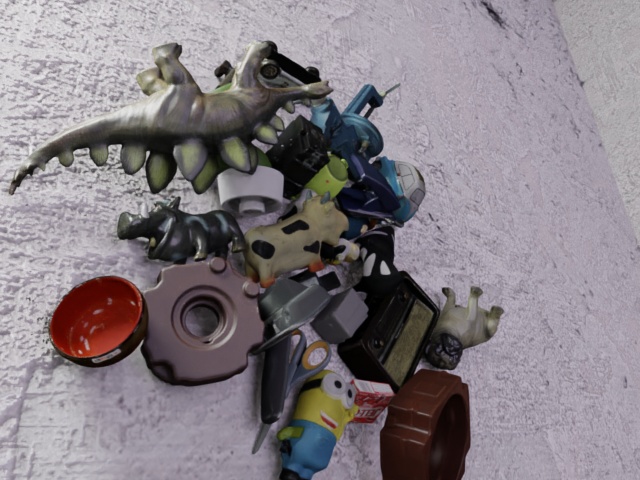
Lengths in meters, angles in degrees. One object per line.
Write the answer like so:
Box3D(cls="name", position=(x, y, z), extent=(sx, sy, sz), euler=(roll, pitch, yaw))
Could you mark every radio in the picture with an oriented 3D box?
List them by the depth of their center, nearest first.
Box3D(cls="radio", position=(0.133, 0.169, 1.009), extent=(0.131, 0.073, 0.229), euler=(50, 43, -12))

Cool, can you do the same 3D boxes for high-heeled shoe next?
Box3D(cls="high-heeled shoe", position=(0.133, 0.024, 1.035), extent=(0.086, 0.145, 0.249), euler=(49, 45, -15))

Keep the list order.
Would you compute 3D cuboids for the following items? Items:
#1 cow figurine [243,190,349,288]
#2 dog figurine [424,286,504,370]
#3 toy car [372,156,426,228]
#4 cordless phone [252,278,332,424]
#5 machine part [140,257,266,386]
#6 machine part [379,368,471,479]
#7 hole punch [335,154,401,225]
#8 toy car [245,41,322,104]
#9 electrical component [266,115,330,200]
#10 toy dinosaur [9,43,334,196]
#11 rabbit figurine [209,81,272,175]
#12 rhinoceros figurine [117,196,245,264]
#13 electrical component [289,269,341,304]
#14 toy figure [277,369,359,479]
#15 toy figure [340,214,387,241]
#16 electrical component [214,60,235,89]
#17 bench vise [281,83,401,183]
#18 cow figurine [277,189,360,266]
Box3D(cls="cow figurine", position=(-0.037, -0.007, 0.881), extent=(0.195, 0.086, 0.127), euler=(-18, 107, -31))
Box3D(cls="dog figurine", position=(0.304, 0.215, 1.152), extent=(0.172, 0.121, 0.190), euler=(39, 60, -19))
Box3D(cls="toy car", position=(0.178, -0.114, 1.172), extent=(0.109, 0.103, 0.161), euler=(31, 45, -57))
Box3D(cls="cordless phone", position=(-0.051, 0.161, 0.777), extent=(0.088, 0.146, 0.184), euler=(21, 52, -27))
Box3D(cls="machine part", position=(-0.160, 0.110, 0.728), extent=(0.179, 0.056, 0.179), euler=(7, 68, -17))
Box3D(cls="machine part", position=(0.180, 0.336, 0.905), extent=(0.201, 0.087, 0.201), euler=(-26, 113, -52))
Box3D(cls="hole punch", position=(0.100, -0.101, 1.052), extent=(0.116, 0.092, 0.142), euler=(11, 26, -19))
Box3D(cls="toy car", position=(-0.065, -0.341, 1.107), extent=(0.201, 0.056, 0.073), euler=(19, 50, -38))
Box3D(cls="electrical component", position=(-0.046, -0.155, 0.969), extent=(0.058, 0.115, 0.134), euler=(30, 30, -33))
Box3D(cls="toy dinosaur", position=(-0.192, -0.169, 0.764), extent=(0.471, 0.105, 0.198), euler=(-14, 82, -19))
Box3D(cls="rabbit figurine", position=(-0.141, -0.167, 0.896), extent=(0.159, 0.121, 0.170), euler=(-38, 108, -44))
Box3D(cls="rhinoceros figurine", position=(-0.197, -0.012, 0.785), extent=(0.190, 0.073, 0.112), euler=(-2, 72, -45))
Box3D(cls="electrical component", position=(-0.020, 0.087, 0.924), extent=(0.119, 0.048, 0.075), euler=(-26, 89, -49))
Box3D(cls="toy figure", position=(-0.011, 0.278, 0.807), extent=(0.082, 0.089, 0.180), euler=(59, 46, -40))
Box3D(cls="toy figure", position=(0.082, -0.038, 1.079), extent=(0.064, 0.057, 0.154), euler=(46, 42, 16))
Box3D(cls="electrical component", position=(-0.154, -0.281, 0.997), extent=(0.102, 0.045, 0.078), euler=(38, 66, -22))
Box3D(cls="bench vise", position=(0.064, -0.249, 1.119), extent=(0.223, 0.129, 0.240), euler=(49, 60, -25))
Box3D(cls="cow figurine", position=(0.000, -0.003, 0.977), extent=(0.167, 0.068, 0.098), euler=(44, 50, -13))
